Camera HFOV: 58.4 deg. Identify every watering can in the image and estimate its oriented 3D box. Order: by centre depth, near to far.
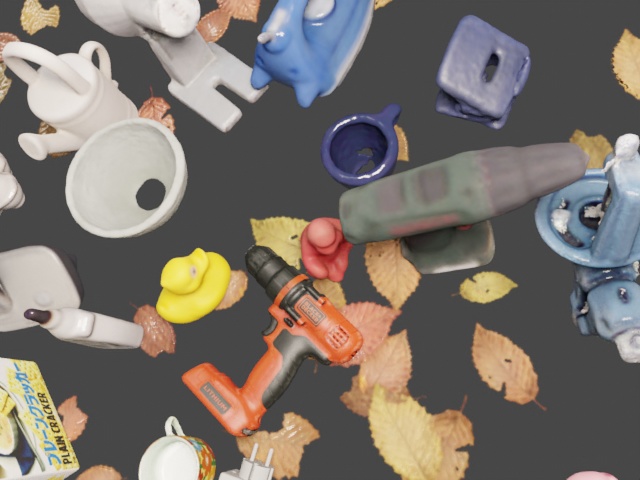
[{"bbox_3d":[-0.332,-0.187,0.755,0.100,0.194,0.173,-6,72,11],"label":"watering can"}]

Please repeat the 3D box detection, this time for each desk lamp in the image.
[{"bbox_3d":[-0.191,-0.273,0.740,0.202,0.214,0.118,37,84,20],"label":"desk lamp"}]

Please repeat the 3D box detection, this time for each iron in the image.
[{"bbox_3d":[-0.003,-0.313,0.750,0.118,0.142,0.258,25,80,18],"label":"iron"}]

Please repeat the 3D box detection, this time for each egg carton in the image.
[{"bbox_3d":[-0.504,-0.058,0.820,0.150,0.069,0.107,-39,70,-1],"label":"egg carton"}]

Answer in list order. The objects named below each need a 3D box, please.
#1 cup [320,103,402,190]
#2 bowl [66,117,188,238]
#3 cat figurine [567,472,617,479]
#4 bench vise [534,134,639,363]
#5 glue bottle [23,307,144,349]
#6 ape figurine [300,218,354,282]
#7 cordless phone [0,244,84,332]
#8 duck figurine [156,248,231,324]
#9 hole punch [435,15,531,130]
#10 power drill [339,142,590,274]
[{"bbox_3d":[0.061,-0.105,0.698,0.091,0.095,0.118,37,84,20],"label":"cup"},{"bbox_3d":[-0.245,-0.073,0.765,0.167,0.075,0.167,-3,73,11],"label":"bowl"},{"bbox_3d":[0.270,0.265,0.530,0.067,0.118,0.127,-42,70,-2],"label":"cat figurine"},{"bbox_3d":[0.293,0.002,0.549,0.121,0.220,0.207,-27,70,3],"label":"bench vise"},{"bbox_3d":[-0.280,0.100,0.668,0.078,0.173,0.037,0,74,13],"label":"glue bottle"},{"bbox_3d":[0.006,0.002,0.679,0.078,0.092,0.076,-35,69,0],"label":"ape figurine"},{"bbox_3d":[-0.398,0.047,0.703,0.147,0.185,0.094,-18,70,7],"label":"cordless phone"},{"bbox_3d":[-0.166,0.053,0.705,0.077,0.086,0.104,42,86,20],"label":"duck figurine"},{"bbox_3d":[0.201,-0.206,0.701,0.101,0.091,0.109,21,79,17],"label":"hole punch"},{"bbox_3d":[0.141,-0.028,0.597,0.229,0.209,0.075,-11,71,9],"label":"power drill"}]
